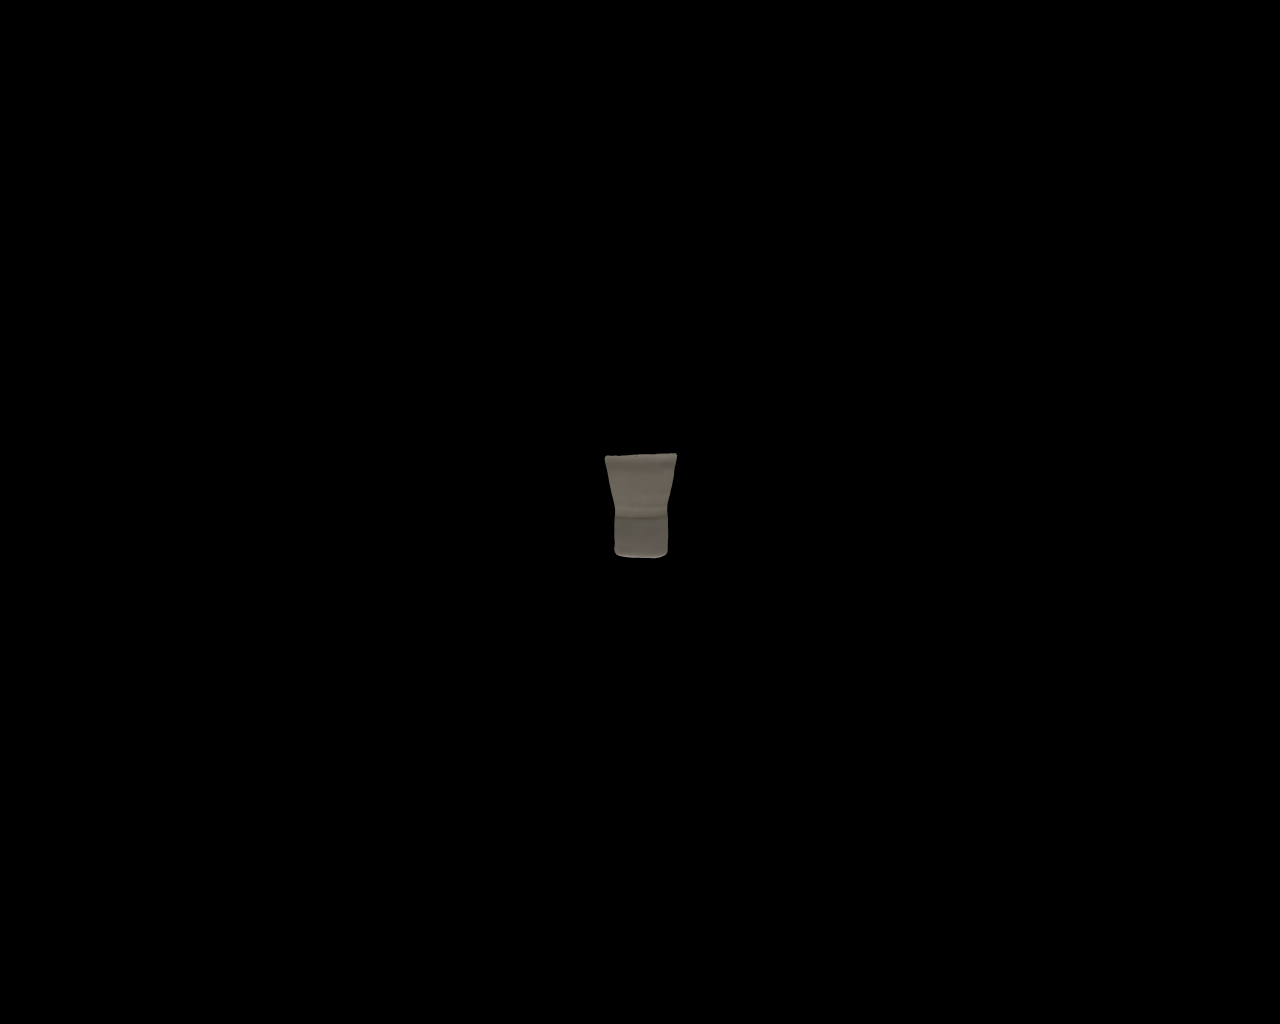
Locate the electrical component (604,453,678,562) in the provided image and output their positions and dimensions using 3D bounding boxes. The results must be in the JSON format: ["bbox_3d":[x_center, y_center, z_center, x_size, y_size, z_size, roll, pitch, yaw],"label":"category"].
[{"bbox_3d":[0.001,-0.003,0.650,0.044,0.065,0.044,0,4,0],"label":"electrical component"}]
